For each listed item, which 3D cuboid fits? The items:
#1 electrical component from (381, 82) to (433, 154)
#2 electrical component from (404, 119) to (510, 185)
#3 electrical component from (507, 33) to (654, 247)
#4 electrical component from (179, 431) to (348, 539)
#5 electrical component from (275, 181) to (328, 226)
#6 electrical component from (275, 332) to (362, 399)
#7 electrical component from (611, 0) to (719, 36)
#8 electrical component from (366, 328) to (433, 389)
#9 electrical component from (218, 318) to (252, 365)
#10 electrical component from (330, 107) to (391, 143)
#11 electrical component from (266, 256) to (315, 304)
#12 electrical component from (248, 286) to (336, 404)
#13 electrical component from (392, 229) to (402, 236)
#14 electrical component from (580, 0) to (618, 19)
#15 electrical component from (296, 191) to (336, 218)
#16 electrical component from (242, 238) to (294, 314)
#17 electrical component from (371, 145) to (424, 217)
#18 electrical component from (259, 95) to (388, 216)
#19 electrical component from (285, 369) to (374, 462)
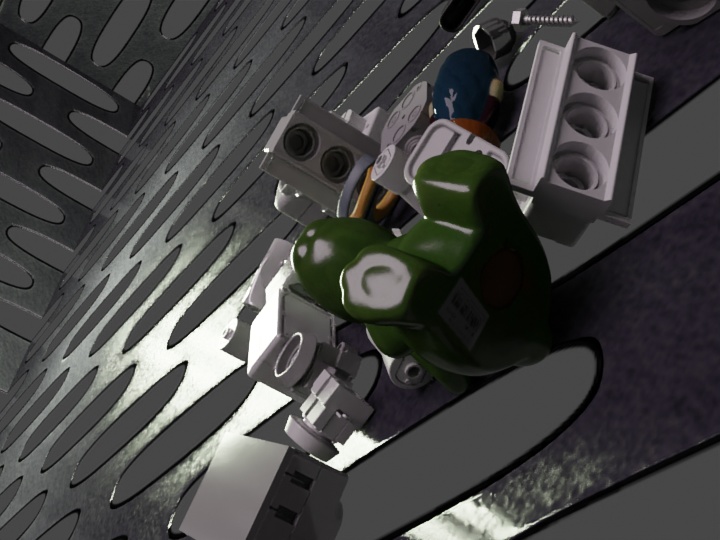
[{"bbox_3d":[0.058,-0.123,0.957,0.080,0.051,0.080,-49,22,28],"label":"electrical component"},{"bbox_3d":[0.085,-0.062,0.768,0.053,0.059,0.095,-58,41,7],"label":"electrical component"},{"bbox_3d":[0.136,-0.081,0.684,0.063,0.079,0.121,110,178,-58],"label":"electrical component"},{"bbox_3d":[-0.074,0.182,0.826,0.150,0.062,0.089,-9,53,65],"label":"electrical component"},{"bbox_3d":[-0.049,-0.097,1.170,0.095,0.059,0.053,-46,23,33],"label":"electrical component"},{"bbox_3d":[-0.036,0.082,0.887,0.048,0.055,0.066,-26,38,57],"label":"electrical component"},{"bbox_3d":[0.171,-0.224,0.677,0.089,0.150,0.061,-30,33,54],"label":"electrical component"},{"bbox_3d":[0.032,0.056,0.782,0.044,0.044,0.065,-53,25,17],"label":"electrical component"},{"bbox_3d":[-0.105,0.075,1.049,0.044,0.065,0.044,-48,23,28],"label":"electrical component"},{"bbox_3d":[-0.004,-0.137,1.090,0.066,0.077,0.047,-25,39,58],"label":"electrical component"},{"bbox_3d":[-0.056,0.006,1.057,0.065,0.047,0.076,-53,21,19],"label":"electrical component"},{"bbox_3d":[-0.062,0.072,0.952,0.061,0.062,0.096,-52,21,24],"label":"electrical component"},{"bbox_3d":[0.000,0.000,0.894,0.063,0.078,0.121,-33,14,-15],"label":"electrical component"},{"bbox_3d":[0.177,-0.247,0.829,0.061,0.061,0.096,-51,21,22],"label":"electrical component"},{"bbox_3d":[-0.032,-0.082,1.114,0.045,0.055,0.045,-49,22,28],"label":"electrical component"},{"bbox_3d":[-0.086,0.007,1.118,0.077,0.043,0.079,-64,2,-11],"label":"electrical component"},{"bbox_3d":[0.043,-0.076,0.908,0.044,0.065,0.044,-49,22,28],"label":"electrical component"},{"bbox_3d":[-0.028,-0.101,1.031,0.078,0.121,0.063,-61,17,-3],"label":"electrical component"},{"bbox_3d":[-0.025,0.114,0.832,0.055,0.048,0.066,-53,19,-2],"label":"electrical component"}]
